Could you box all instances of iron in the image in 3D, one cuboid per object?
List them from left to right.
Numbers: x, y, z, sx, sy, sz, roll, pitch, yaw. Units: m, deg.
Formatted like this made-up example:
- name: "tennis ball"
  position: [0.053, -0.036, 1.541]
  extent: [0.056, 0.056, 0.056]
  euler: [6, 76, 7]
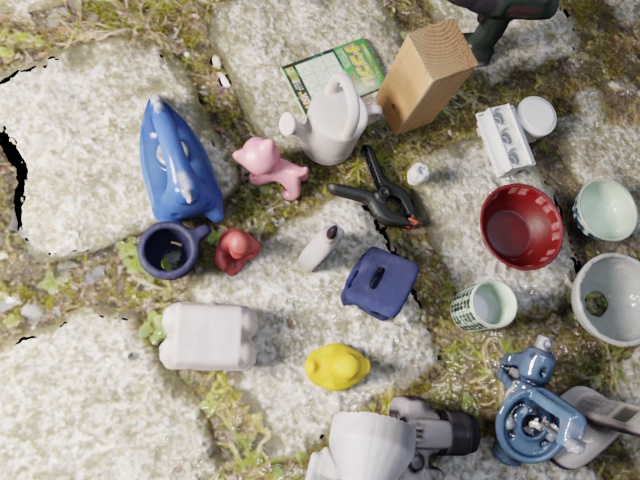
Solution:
- name: "iron"
  position: [-0.239, -0.145, 0.919]
  extent: [0.119, 0.141, 0.258]
  euler: [-19, 81, -14]

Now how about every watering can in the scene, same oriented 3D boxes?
- name: "watering can"
  position: [0.022, -0.200, 0.952]
  extent: [0.173, 0.194, 0.101]
  euler: [-37, 85, -16]

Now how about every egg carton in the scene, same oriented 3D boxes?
- name: "egg carton"
  position: [-0.172, 0.151, 0.897]
  extent: [0.150, 0.069, 0.107]
  euler: [3, 76, -9]

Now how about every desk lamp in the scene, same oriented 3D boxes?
- name: "desk lamp"
  position: [0.050, 0.347, 0.815]
  extent: [0.118, 0.213, 0.203]
  euler: [16, 74, -6]

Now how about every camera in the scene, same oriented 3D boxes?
- name: "camera"
  position: [0.183, 0.322, 0.903]
  extent: [0.137, 0.100, 0.143]
  euler: [5, 76, -9]

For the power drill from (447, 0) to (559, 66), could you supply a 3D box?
- name: "power drill"
  position: [0.301, -0.400, 1.043]
  extent: [0.230, 0.208, 0.075]
  euler: [-9, 78, -12]

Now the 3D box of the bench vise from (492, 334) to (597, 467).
- name: "bench vise"
  position: [0.334, 0.250, 0.886]
  extent: [0.121, 0.219, 0.207]
  euler: [0, 77, -10]

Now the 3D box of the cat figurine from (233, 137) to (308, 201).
- name: "cat figurine"
  position: [-0.078, -0.128, 0.956]
  extent: [0.128, 0.117, 0.067]
  euler: [20, 74, -5]

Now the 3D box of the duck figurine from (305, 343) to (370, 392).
- name: "duck figurine"
  position: [0.031, 0.202, 0.913]
  extent: [0.104, 0.086, 0.077]
  euler: [3, 76, -9]

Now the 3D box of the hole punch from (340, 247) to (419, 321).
- name: "hole punch"
  position: [0.098, 0.073, 0.953]
  extent: [0.101, 0.091, 0.109]
  euler: [29, 73, -2]

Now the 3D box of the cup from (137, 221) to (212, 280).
- name: "cup"
  position: [-0.224, 0.017, 0.907]
  extent: [0.118, 0.095, 0.091]
  euler: [-32, 84, -16]

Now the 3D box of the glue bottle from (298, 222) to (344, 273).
- name: "glue bottle"
  position: [0.008, 0.003, 0.911]
  extent: [0.037, 0.173, 0.078]
  euler: [43, 73, 2]

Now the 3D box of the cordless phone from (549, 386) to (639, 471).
- name: "cordless phone"
  position: [0.436, 0.303, 0.910]
  extent: [0.148, 0.185, 0.094]
  euler: [-35, 85, -16]

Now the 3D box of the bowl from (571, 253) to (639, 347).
- name: "bowl"
  position: [0.516, 0.110, 1.028]
  extent: [0.167, 0.074, 0.167]
  euler: [2, 76, -10]

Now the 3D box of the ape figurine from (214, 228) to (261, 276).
- name: "ape figurine"
  position: [-0.134, 0.013, 0.926]
  extent: [0.078, 0.092, 0.076]
  euler: [-6, 78, -11]
